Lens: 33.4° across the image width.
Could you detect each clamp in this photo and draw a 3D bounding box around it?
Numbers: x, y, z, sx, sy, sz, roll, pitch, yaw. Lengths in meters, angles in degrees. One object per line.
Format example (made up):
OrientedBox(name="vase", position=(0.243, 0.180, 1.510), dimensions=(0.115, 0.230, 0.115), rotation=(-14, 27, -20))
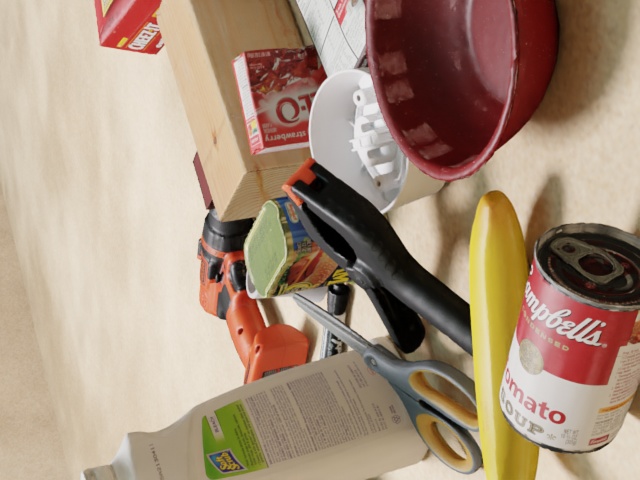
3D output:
OrientedBox(name="clamp", position=(0.038, 0.020, 0.716), dimensions=(0.171, 0.039, 0.120), rotation=(47, 155, -4))

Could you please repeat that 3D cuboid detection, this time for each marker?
OrientedBox(name="marker", position=(0.011, 0.085, 0.909), dimensions=(0.020, 0.020, 0.121), rotation=(-127, 35, -47))

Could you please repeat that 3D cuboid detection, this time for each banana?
OrientedBox(name="banana", position=(0.111, 0.070, 0.630), dimensions=(0.069, 0.037, 0.198), rotation=(126, 139, -90))

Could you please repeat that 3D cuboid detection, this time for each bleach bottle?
OrientedBox(name="bleach bottle", position=(-0.048, 0.144, 0.774), dimensions=(0.068, 0.250, 0.103), rotation=(104, 147, -45))

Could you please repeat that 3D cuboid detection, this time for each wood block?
OrientedBox(name="wood block", position=(-0.063, -0.131, 0.899), dimensions=(0.091, 0.090, 0.206), rotation=(126, 130, -59))

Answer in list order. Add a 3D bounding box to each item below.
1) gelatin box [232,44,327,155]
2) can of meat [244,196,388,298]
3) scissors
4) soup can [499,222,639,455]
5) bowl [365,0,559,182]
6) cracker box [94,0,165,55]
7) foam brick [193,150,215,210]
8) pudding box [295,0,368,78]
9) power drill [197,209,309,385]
OrientedBox(name="gelatin box", position=(-0.014, -0.107, 0.796), dimensions=(0.030, 0.089, 0.073), rotation=(-17, 84, 65))
OrientedBox(name="can of meat", position=(-0.005, 0.001, 0.828), dimensions=(0.102, 0.083, 0.057), rotation=(121, 134, -57))
OrientedBox(name="scissors", position=(0.051, 0.104, 0.767), dimensions=(0.202, 0.016, 0.096), rotation=(19, 131, 50))
OrientedBox(name="soup can", position=(0.134, 0.051, 0.548), dimensions=(0.069, 0.068, 0.102), rotation=(-126, 33, -46))
OrientedBox(name="bowl", position=(0.085, -0.116, 0.602), dimensions=(0.162, 0.055, 0.162), rotation=(169, 90, -67))
OrientedBox(name="cracker box", position=(-0.160, -0.308, 1.000), dimensions=(0.164, 0.071, 0.214), rotation=(-33, 62, 48))
OrientedBox(name="foam brick", position=(-0.067, -0.065, 0.953), dimensions=(0.053, 0.078, 0.051), rotation=(129, 126, -63))
OrientedBox(name="pudding box", position=(0.023, -0.165, 0.751), dimensions=(0.090, 0.039, 0.113), rotation=(118, 138, -57))
OrientedBox(name="power drill", position=(-0.069, 0.054, 1.036), dimensions=(0.184, 0.057, 0.188), rotation=(99, 153, -45))
